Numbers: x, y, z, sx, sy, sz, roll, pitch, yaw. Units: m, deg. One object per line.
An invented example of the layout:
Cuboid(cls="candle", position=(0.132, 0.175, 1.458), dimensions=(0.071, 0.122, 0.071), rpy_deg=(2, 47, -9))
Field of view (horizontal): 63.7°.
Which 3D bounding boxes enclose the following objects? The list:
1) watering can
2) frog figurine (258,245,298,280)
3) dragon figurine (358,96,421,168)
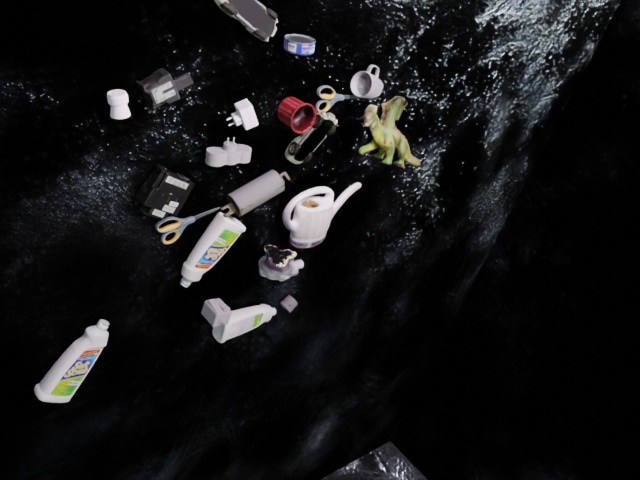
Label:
Cuboid(cls="watering can", position=(0.005, -0.091, 1.806), dimensions=(0.350, 0.105, 0.219), rpy_deg=(-16, 131, -39))
Cuboid(cls="frog figurine", position=(-0.145, 0.107, 1.800), dimensions=(0.137, 0.126, 0.155), rpy_deg=(-2, 137, -8))
Cuboid(cls="dragon figurine", position=(0.273, -0.395, 1.864), dimensions=(0.411, 0.123, 0.240), rpy_deg=(-3, 113, -48))
